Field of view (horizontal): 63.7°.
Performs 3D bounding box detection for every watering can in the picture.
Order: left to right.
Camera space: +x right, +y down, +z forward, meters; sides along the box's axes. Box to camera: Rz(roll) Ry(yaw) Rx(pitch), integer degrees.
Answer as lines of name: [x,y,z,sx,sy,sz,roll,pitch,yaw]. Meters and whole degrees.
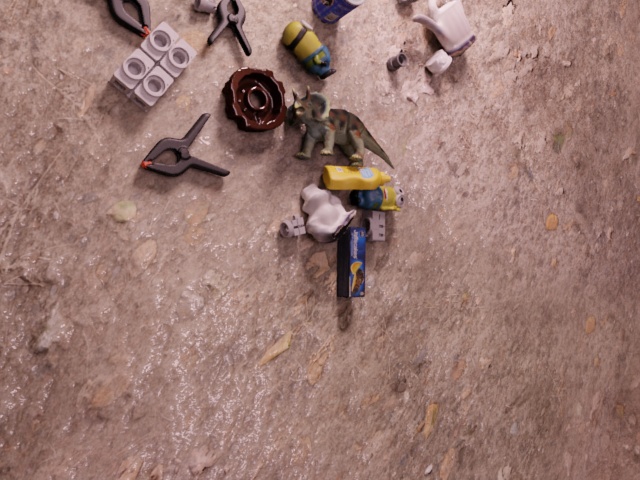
watering can: [0.421,-0.716,1.734,0.222,0.103,0.354,55,48,-16]

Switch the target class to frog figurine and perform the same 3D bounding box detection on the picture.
frog figurine: [0.004,-0.072,1.432,0.160,0.120,0.139,36,73,13]
